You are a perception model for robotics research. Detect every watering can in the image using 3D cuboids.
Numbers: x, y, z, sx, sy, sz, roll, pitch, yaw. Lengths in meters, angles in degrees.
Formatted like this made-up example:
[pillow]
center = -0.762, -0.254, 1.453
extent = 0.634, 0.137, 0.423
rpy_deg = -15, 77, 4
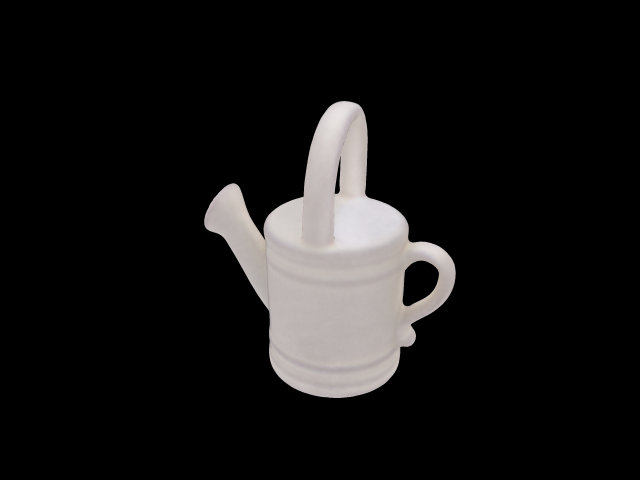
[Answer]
[watering can]
center = 0.003, 0.002, 0.398
extent = 0.173, 0.194, 0.101
rpy_deg = -1, 26, -1
